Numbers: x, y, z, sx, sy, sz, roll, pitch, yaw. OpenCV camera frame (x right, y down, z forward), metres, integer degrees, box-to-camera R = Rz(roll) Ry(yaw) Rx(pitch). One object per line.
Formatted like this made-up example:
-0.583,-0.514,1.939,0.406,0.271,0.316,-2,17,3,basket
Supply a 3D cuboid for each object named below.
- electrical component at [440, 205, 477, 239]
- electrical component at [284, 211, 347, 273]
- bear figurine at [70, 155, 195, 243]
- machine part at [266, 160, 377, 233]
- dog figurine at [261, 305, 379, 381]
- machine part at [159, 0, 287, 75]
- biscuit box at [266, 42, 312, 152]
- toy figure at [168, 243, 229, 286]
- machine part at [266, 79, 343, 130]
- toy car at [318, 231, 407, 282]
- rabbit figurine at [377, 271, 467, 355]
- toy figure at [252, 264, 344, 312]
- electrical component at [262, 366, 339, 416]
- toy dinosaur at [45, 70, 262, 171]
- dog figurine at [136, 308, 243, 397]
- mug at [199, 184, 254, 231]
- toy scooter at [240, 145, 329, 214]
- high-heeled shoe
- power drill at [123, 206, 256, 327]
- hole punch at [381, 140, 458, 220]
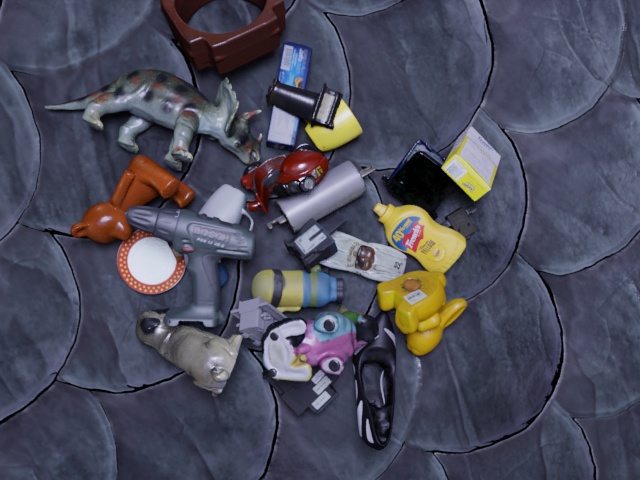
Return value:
0.294,-0.031,1.119,0.094,0.021,0.063,-31,93,-6,electrical component
-0.002,-0.003,1.025,0.119,0.047,0.075,-41,65,-11,electrical component
-0.349,-0.056,0.994,0.132,0.120,0.196,34,84,12,bear figurine
0.002,-0.085,1.061,0.243,0.079,0.079,-30,92,-5,machine part
0.007,0.181,1.000,0.192,0.219,0.108,-12,88,15,dog figurine
-0.180,-0.425,1.013,0.201,0.087,0.201,-30,69,-11,machine part
-0.062,-0.282,1.064,0.059,0.063,0.202,10,87,-5,biscuit box
-0.239,0.028,1.025,0.064,0.058,0.154,-45,112,-8,toy figure
-0.031,-0.261,1.012,0.139,0.039,0.084,15,94,0,machine part
0.074,0.032,1.076,0.202,0.056,0.073,16,87,-6,toy car
0.202,0.146,1.066,0.162,0.122,0.173,-28,121,-24,rabbit figurine
-0.042,0.092,1.045,0.180,0.089,0.082,0,49,-2,toy figure
-0.031,0.275,1.060,0.115,0.058,0.134,-41,94,-3,electrical component
-0.302,-0.253,1.017,0.405,0.131,0.192,24,74,-1,toy dinosaur
-0.253,0.197,0.985,0.190,0.172,0.121,24,76,-12,dog figurine
-0.178,-0.047,1.036,0.110,0.080,0.107,23,80,12,mug
-0.075,-0.107,1.004,0.184,0.135,0.075,-10,129,21,toy scooter
0.114,0.266,1.032,0.086,0.145,0.248,7,90,-7,high-heeled shoe
-0.237,0.048,0.967,0.232,0.086,0.207,5,95,-11,power drill
0.209,-0.127,1.087,0.142,0.092,0.115,34,124,-10,hole punch
